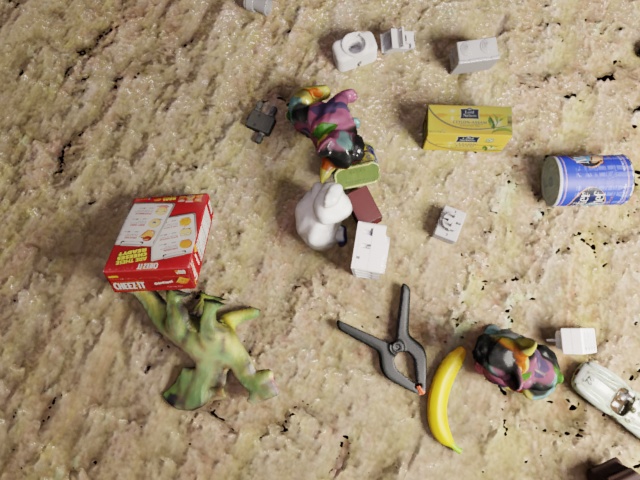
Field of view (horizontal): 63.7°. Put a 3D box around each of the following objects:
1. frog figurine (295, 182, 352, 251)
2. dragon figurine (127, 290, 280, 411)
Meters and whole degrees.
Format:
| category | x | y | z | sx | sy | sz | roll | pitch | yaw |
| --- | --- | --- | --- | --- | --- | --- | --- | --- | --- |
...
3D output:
| category | x | y | z | sx | sy | sz | roll | pitch | yaw |
| --- | --- | --- | --- | --- | --- | --- | --- | --- | --- |
| frog figurine | 0.003 | -0.052 | 1.027 | 0.123 | 0.158 | 0.139 | 8 | 80 | 8 |
| dragon figurine | -0.262 | 0.221 | 1.027 | 0.411 | 0.122 | 0.243 | 11 | 88 | 15 |
